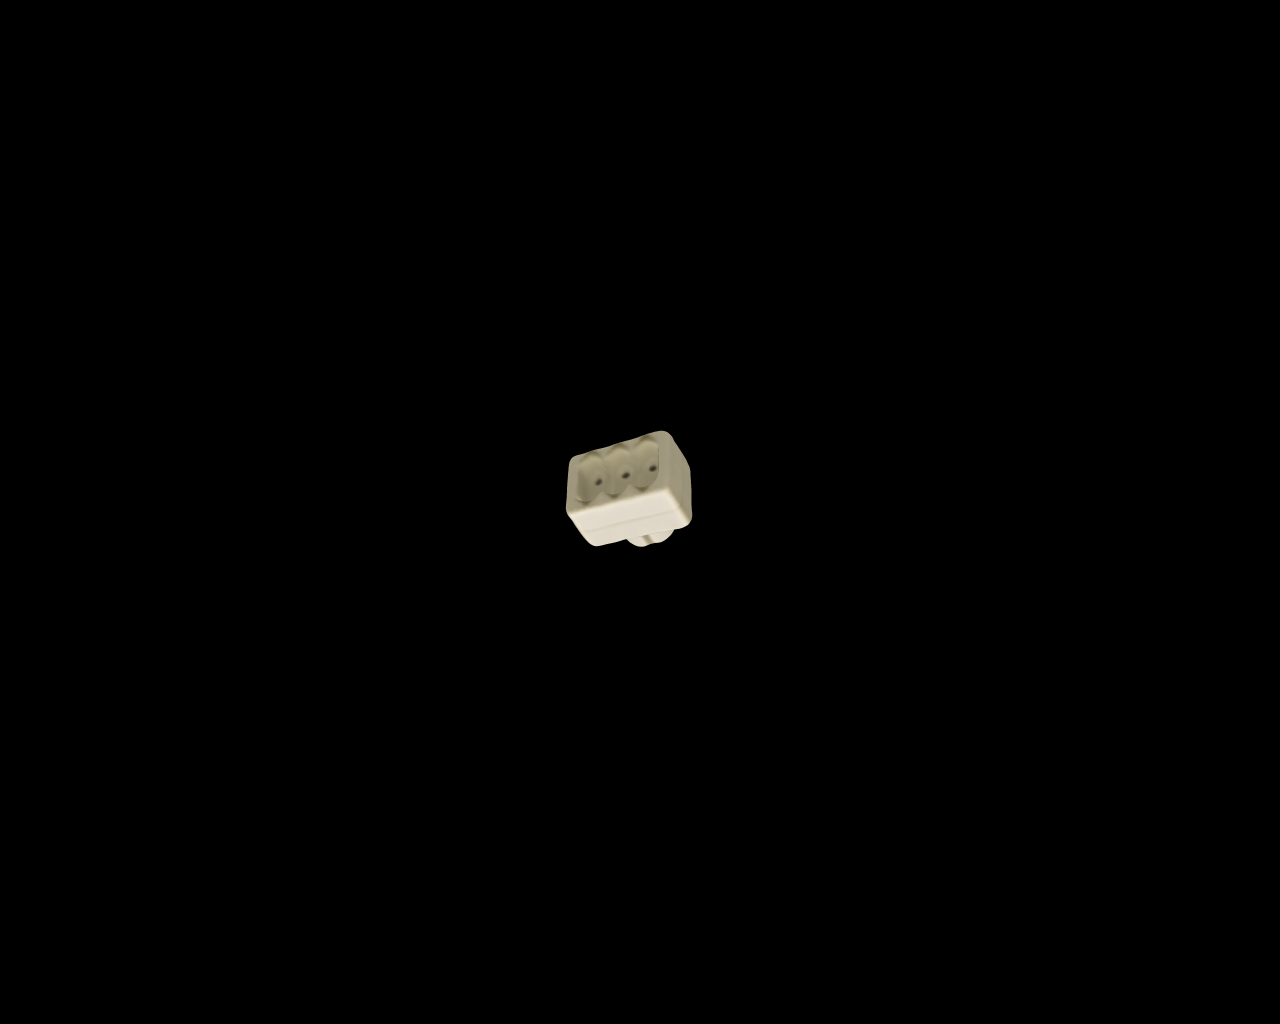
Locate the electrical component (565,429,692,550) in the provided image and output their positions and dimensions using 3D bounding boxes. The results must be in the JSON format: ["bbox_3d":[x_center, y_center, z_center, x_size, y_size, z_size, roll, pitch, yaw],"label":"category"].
[{"bbox_3d":[0.001,-0.003,0.650,0.066,0.047,0.076,-14,-40,17],"label":"electrical component"}]
